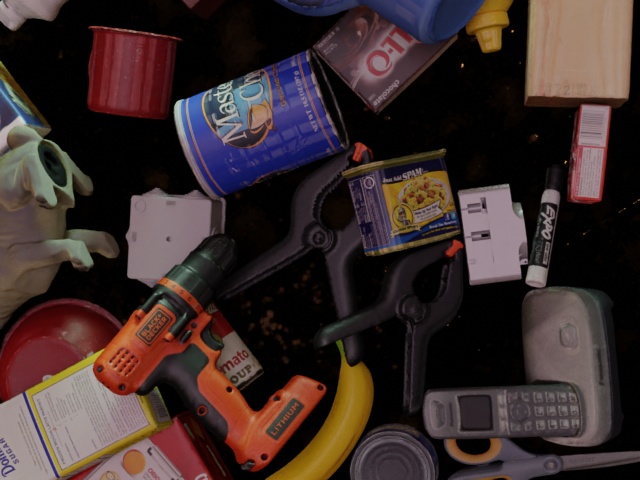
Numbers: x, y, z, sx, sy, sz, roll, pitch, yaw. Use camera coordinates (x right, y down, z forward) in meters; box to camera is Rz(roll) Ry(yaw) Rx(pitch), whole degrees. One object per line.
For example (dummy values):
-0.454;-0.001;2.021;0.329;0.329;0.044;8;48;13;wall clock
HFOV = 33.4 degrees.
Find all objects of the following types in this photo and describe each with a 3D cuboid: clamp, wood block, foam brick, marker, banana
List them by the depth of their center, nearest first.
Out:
0.237;-0.228;0.974;0.090;0.090;0.206;3;91;10;wood block
0.212;-0.015;0.999;0.020;0.020;0.121;11;72;10;marker
0.074;0.066;1.009;0.120;0.039;0.171;30;75;-13;clamp
-0.007;0.001;1.049;0.165;0.036;0.210;17;90;16;clamp
0.002;0.196;1.055;0.070;0.037;0.198;32;94;38;banana
-0.127;-0.268;1.058;0.051;0.053;0.078;-41;85;8;foam brick

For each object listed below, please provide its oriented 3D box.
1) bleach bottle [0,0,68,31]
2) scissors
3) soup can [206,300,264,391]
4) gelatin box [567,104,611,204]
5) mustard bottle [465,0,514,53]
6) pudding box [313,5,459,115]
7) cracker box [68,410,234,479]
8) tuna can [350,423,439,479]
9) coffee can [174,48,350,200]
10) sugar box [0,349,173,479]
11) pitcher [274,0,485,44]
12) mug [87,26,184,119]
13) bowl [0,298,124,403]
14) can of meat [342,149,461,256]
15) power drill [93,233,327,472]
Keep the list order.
-0.226;-0.300;1.072;0.251;0.068;0.102;-41;83;11;bleach bottle
0.207;0.199;1.025;0.202;0.016;0.096;-23;87;10;scissors
-0.111;0.109;1.055;0.068;0.068;0.102;-38;85;9;soup can
0.246;-0.078;0.984;0.030;0.073;0.089;6;93;10;gelatin box
0.145;-0.272;1.004;0.096;0.058;0.191;-10;90;26;mustard bottle
0.064;-0.192;1.031;0.113;0.039;0.090;-44;83;8;pudding box
-0.182;0.293;1.071;0.214;0.072;0.164;-31;86;9;cracker box
0.072;0.224;1.041;0.086;0.033;0.086;0;91;10;tuna can
-0.055;-0.110;1.023;0.140;0.102;0.103;-20;88;10;coffee can
-0.240;0.177;1.031;0.176;0.048;0.093;-28;77;12;sugar box
0.033;-0.276;0.964;0.243;0.144;0.149;41;133;20;pitcher
-0.194;-0.166;1.061;0.117;0.093;0.081;14;100;41;mug
-0.267;0.141;1.091;0.162;0.055;0.162;0;91;10;bowl
0.080;-0.035;1.004;0.101;0.058;0.084;-13;89;-32;can of meat
-0.088;0.108;0.995;0.187;0.057;0.184;39;72;2;power drill
